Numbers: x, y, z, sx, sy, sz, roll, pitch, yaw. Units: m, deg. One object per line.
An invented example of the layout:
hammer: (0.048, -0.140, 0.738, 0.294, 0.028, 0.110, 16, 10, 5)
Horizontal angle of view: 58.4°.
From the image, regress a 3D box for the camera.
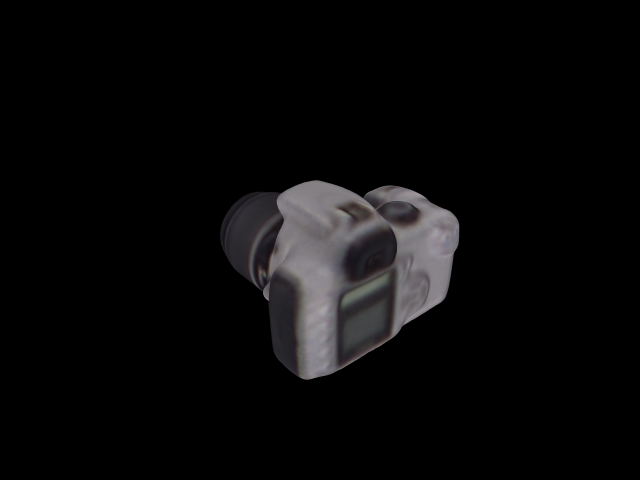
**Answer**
camera: (0.004, 0.001, 0.400, 0.143, 0.101, 0.136, -24, 38, -34)
